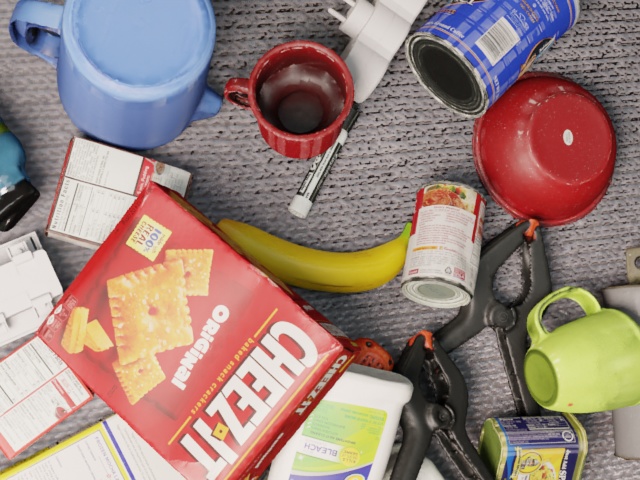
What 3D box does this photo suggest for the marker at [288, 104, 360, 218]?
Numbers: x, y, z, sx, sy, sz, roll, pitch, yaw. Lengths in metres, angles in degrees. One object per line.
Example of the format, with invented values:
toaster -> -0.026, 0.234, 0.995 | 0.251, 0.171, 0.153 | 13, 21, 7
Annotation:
marker -> 0.005, -0.077, 1.009 | 0.020, 0.020, 0.121 | 30, 77, -11

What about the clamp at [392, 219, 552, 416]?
clamp -> 0.177, 0.083, 1.033 | 0.164, 0.036, 0.210 | 29, 81, -13

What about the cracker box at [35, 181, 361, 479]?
cracker box -> -0.102, 0.081, 0.863 | 0.214, 0.072, 0.164 | 40, 94, 17

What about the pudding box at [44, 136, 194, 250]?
pudding box -> -0.177, -0.033, 0.943 | 0.113, 0.039, 0.090 | 16, 81, -12

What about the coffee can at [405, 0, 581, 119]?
coffee can -> 0.166, -0.200, 1.025 | 0.140, 0.103, 0.103 | -44, 97, -16

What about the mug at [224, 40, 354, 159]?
mug -> -0.029, -0.124, 0.966 | 0.117, 0.081, 0.093 | 8, 78, 1

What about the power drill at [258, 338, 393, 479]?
power drill -> -0.052, 0.125, 0.954 | 0.187, 0.057, 0.184 | 41, 78, -10

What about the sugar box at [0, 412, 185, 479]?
sugar box -> -0.189, 0.205, 0.910 | 0.176, 0.048, 0.093 | -26, 91, -21

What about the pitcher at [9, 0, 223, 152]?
pitcher -> -0.158, -0.151, 0.854 | 0.149, 0.243, 0.145 | -25, 94, -11

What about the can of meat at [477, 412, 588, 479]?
can of meat -> 0.193, 0.213, 0.999 | 0.083, 0.057, 0.102 | 0, 115, -14

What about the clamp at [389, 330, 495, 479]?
clamp -> 0.110, 0.169, 0.956 | 0.120, 0.039, 0.171 | 17, 63, -29

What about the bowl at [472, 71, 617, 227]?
bowl -> 0.235, -0.096, 1.060 | 0.162, 0.055, 0.162 | 2, 83, -16

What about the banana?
banana -> 0.000, 0.017, 0.992 | 0.197, 0.037, 0.069 | 2, 55, -19

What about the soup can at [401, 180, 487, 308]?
soup can -> 0.116, 0.005, 0.996 | 0.068, 0.069, 0.102 | 18, 66, -14

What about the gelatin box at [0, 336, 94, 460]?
gelatin box -> -0.249, 0.131, 0.908 | 0.089, 0.030, 0.073 | -37, 94, -17

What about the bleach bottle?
bleach bottle -> 0.002, 0.230, 0.904 | 0.102, 0.068, 0.251 | 13, 92, -3
